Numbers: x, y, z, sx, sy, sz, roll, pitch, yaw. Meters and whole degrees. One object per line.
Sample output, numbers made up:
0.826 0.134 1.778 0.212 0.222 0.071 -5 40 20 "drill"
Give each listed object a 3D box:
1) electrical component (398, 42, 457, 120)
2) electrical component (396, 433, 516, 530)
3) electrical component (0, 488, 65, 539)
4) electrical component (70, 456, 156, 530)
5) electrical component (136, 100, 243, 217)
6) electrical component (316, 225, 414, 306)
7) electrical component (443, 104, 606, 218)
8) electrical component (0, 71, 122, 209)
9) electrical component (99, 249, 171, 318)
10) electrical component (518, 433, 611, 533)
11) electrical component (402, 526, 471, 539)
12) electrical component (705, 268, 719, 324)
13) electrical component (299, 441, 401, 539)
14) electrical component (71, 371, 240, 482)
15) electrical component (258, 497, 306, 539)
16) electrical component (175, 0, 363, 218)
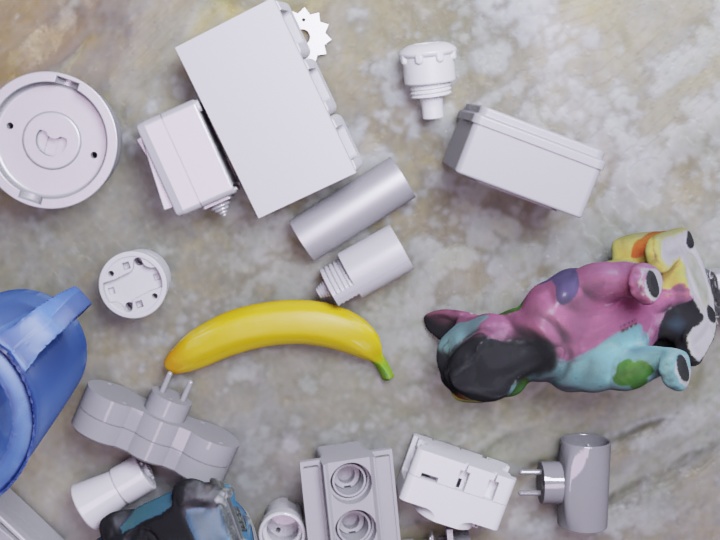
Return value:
0.058 -0.156 0.890 0.048 0.048 0.062 -6 104 -1 "electrical component"
0.081 0.187 0.930 0.089 0.050 0.055 19 96 -4 "electrical component"
-0.301 0.242 0.918 0.062 0.061 0.096 -44 97 4 "electrical component"
-0.209 0.188 0.925 0.065 0.044 0.044 -31 97 -3 "electrical component"
-0.139 -0.085 0.882 0.061 0.061 0.096 -23 98 1 "electrical component"
0.000 0.000 0.907 0.081 0.043 0.043 -29 97 2 "electrical component"
0.129 -0.090 0.868 0.109 0.108 0.056 20 99 -5 "electrical component"
-0.246 -0.105 0.875 0.108 0.060 0.108 0 97 -2 "electrical component"
-0.186 0.009 0.899 0.055 0.047 0.055 0 97 -2 "electrical component"
0.177 0.185 0.937 0.079 0.043 0.077 1 97 -2 "electrical component"
0.068 0.260 0.944 0.064 0.042 0.081 -5 97 0 "electrical component"
0.331 0.017 0.922 0.064 0.042 0.081 -10 97 1 "electrical component"
-0.009 0.213 0.921 0.079 0.063 0.121 -7 97 -9 "electrical component"
-0.166 0.123 0.912 0.138 0.052 0.073 24 96 -6 "electrical component"
-0.067 0.221 0.931 0.040 0.046 0.040 0 97 -2 "electrical component"
-0.070 -0.131 0.874 0.089 0.061 0.150 -24 98 11 "electrical component"
